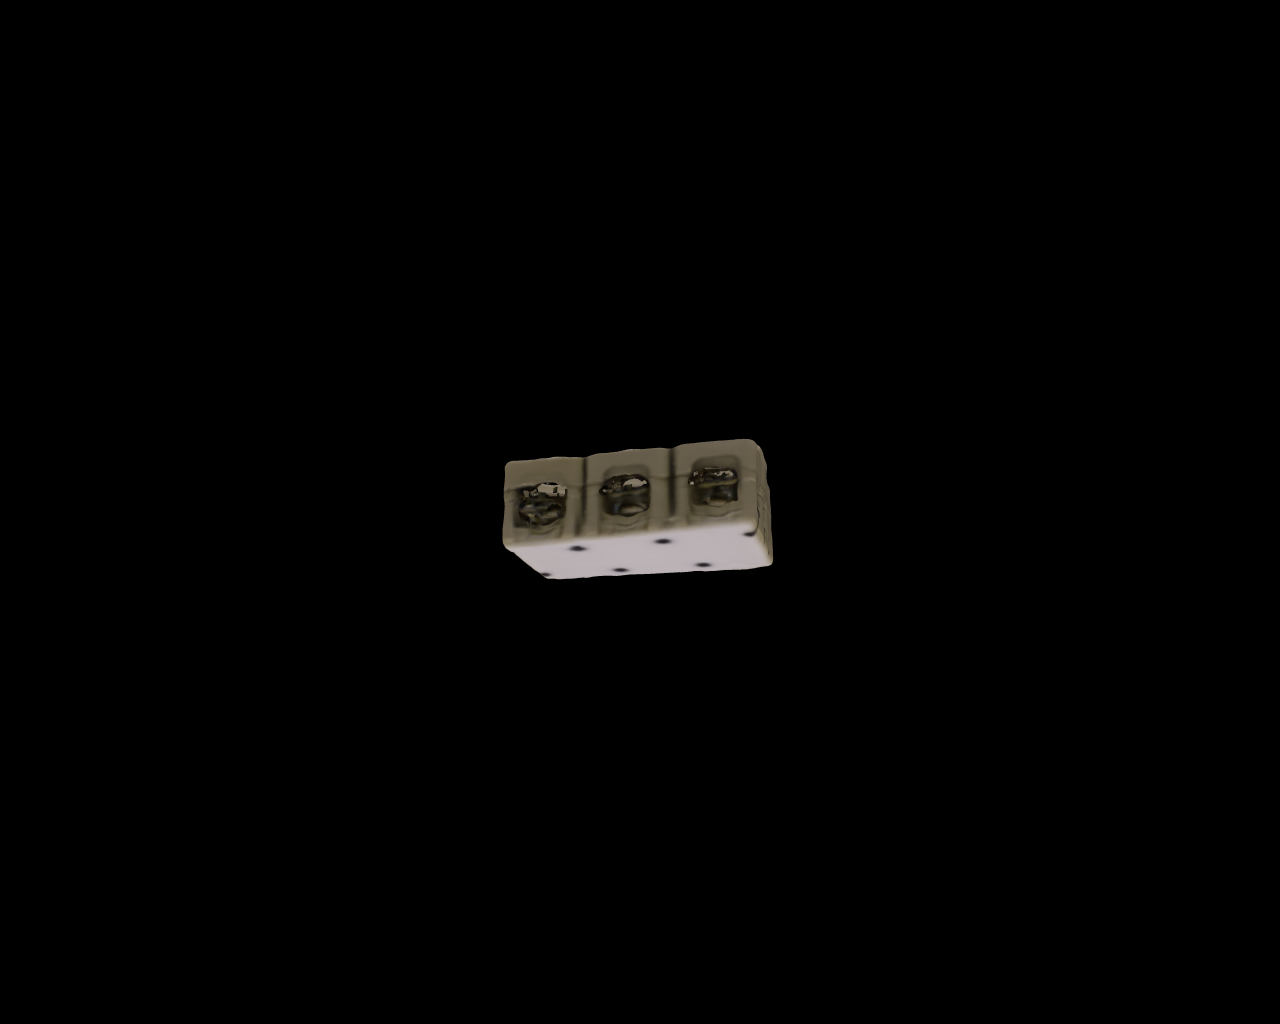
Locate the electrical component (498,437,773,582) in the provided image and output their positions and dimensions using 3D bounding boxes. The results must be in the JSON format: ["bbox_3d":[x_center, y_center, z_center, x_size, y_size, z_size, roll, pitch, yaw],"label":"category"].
[{"bbox_3d":[0.001,-0.003,0.650,0.150,0.062,0.089,-4,-19,12],"label":"electrical component"}]
